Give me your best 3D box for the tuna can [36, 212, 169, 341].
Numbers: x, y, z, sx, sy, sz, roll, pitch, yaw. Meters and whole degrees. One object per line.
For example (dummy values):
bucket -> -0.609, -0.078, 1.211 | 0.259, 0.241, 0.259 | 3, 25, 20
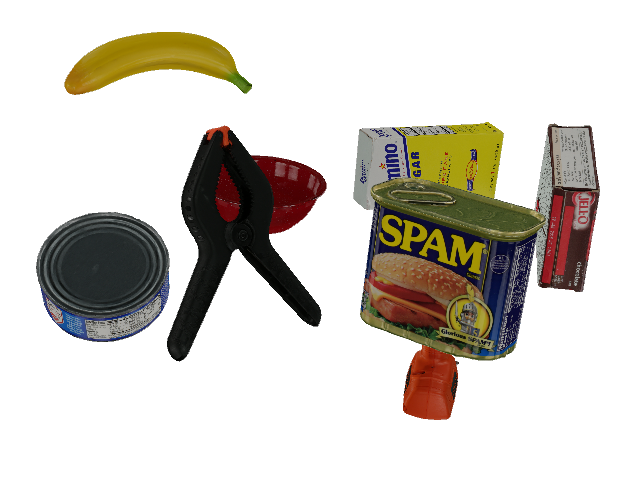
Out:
tuna can -> -0.143, 0.024, 0.709 | 0.086, 0.086, 0.034 | 0, -38, -6

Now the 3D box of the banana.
banana -> -0.164, -0.178, 1.061 | 0.197, 0.070, 0.037 | -7, -39, -30

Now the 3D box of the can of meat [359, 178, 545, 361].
can of meat -> 0.075, 0.017, 0.639 | 0.102, 0.084, 0.057 | 18, 23, 30

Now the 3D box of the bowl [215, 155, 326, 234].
bowl -> -0.075, -0.051, 1.313 | 0.162, 0.055, 0.162 | 4, 25, -2

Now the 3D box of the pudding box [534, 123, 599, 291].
pudding box -> 0.191, -0.028, 0.831 | 0.039, 0.090, 0.113 | 5, 32, 5

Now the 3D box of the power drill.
power drill -> 0.123, 0.092, 1.124 | 0.057, 0.188, 0.184 | 9, 25, 10

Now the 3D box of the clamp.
clamp -> -0.072, 0.000, 0.993 | 0.164, 0.210, 0.036 | -3, 0, -37

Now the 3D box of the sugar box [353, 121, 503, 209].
sugar box -> 0.130, -0.090, 1.291 | 0.176, 0.093, 0.048 | -7, 26, -22
